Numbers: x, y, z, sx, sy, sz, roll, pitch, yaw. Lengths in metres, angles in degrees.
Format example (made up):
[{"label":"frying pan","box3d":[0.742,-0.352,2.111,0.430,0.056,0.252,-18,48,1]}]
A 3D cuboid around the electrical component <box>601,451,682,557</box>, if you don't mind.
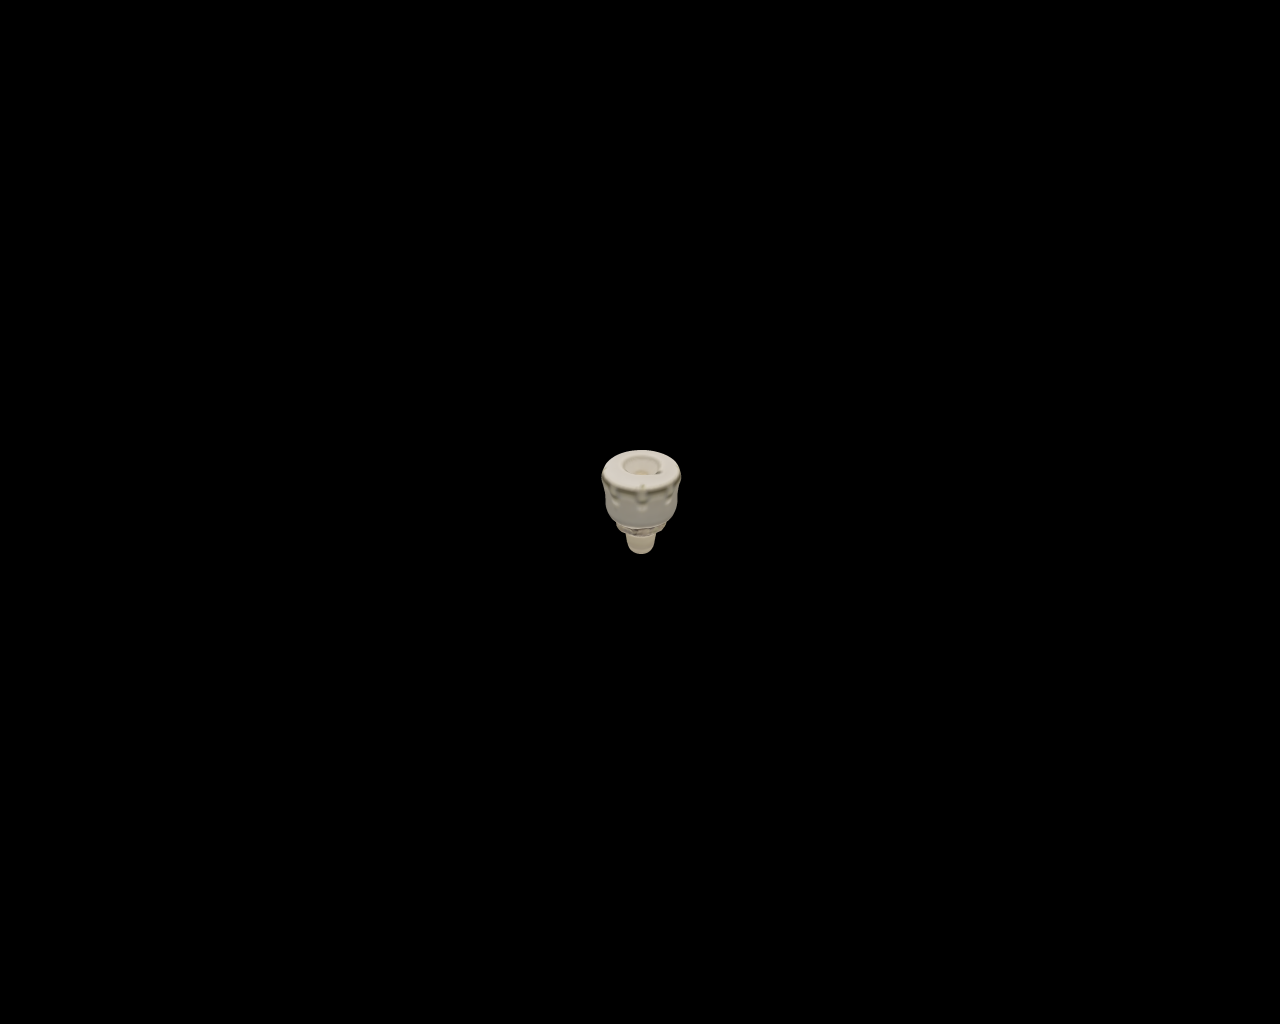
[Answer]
[{"label":"electrical component","box3d":[0.001,-0.003,0.650,0.048,0.062,0.048,0,31,0]}]
